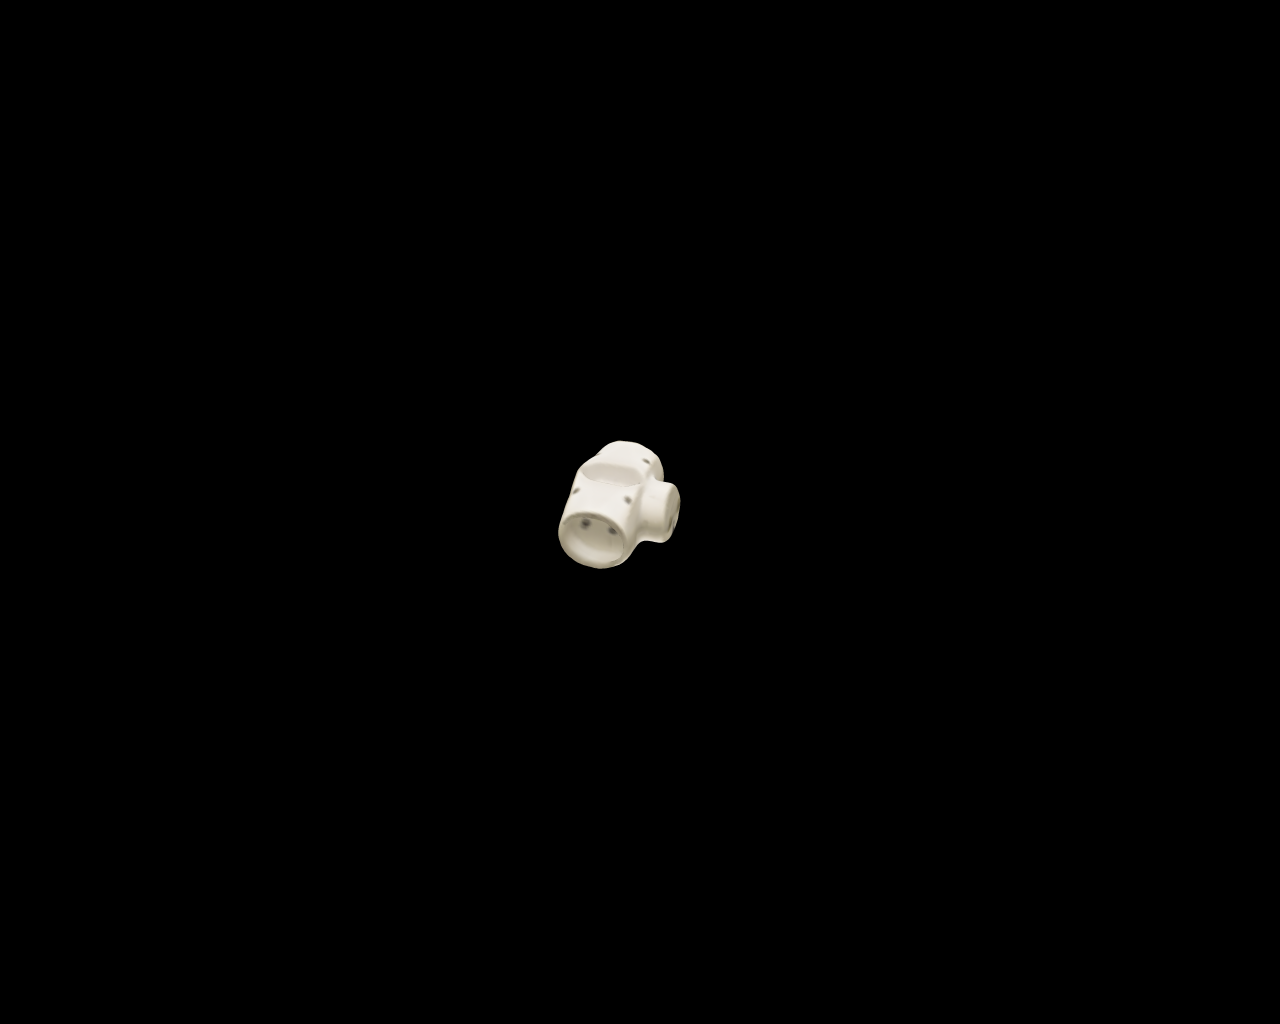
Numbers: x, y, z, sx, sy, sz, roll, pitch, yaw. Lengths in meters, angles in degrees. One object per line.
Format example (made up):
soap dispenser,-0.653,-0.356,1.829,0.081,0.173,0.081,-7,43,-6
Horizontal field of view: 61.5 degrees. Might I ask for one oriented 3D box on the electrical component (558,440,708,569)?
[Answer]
electrical component,0.001,-0.003,0.650,0.079,0.043,0.077,11,39,14
